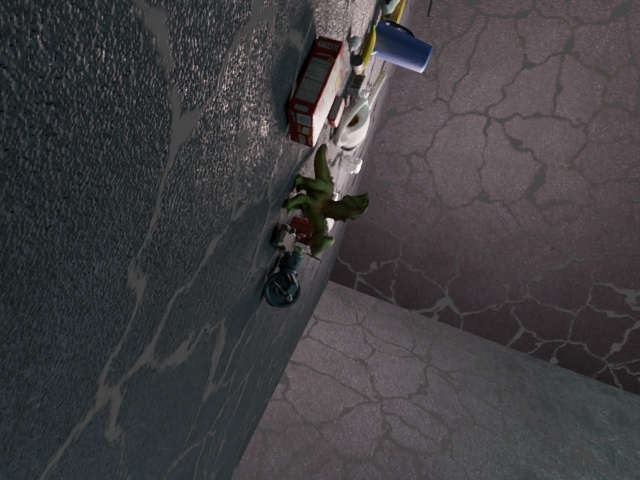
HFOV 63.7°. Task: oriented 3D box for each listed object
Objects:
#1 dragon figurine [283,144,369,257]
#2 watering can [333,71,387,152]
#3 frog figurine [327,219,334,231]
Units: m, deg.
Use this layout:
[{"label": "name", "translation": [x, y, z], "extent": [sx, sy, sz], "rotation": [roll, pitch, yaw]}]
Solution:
[{"label": "dragon figurine", "translation": [0.034, -0.132, 1.587], "extent": [0.119, 0.243, 0.419], "rotation": [89, 23, -58]}, {"label": "watering can", "translation": [0.156, -0.485, 2.010], "extent": [0.352, 0.104, 0.221], "rotation": [-53, 168, -16]}, {"label": "frog figurine", "translation": [0.006, -0.099, 1.976], "extent": [0.139, 0.124, 0.156], "rotation": [-27, 152, -52]}]
